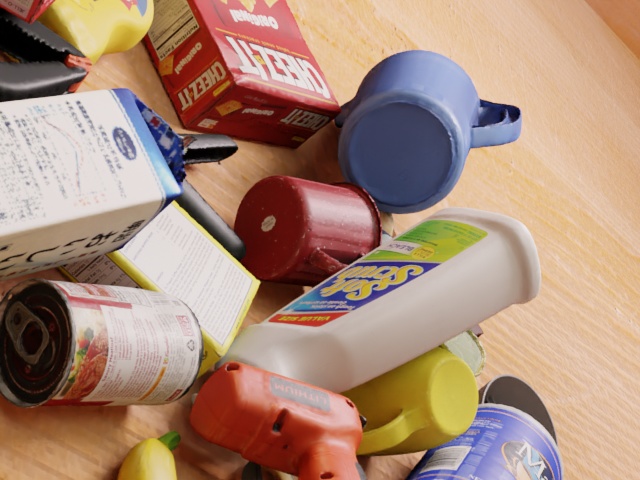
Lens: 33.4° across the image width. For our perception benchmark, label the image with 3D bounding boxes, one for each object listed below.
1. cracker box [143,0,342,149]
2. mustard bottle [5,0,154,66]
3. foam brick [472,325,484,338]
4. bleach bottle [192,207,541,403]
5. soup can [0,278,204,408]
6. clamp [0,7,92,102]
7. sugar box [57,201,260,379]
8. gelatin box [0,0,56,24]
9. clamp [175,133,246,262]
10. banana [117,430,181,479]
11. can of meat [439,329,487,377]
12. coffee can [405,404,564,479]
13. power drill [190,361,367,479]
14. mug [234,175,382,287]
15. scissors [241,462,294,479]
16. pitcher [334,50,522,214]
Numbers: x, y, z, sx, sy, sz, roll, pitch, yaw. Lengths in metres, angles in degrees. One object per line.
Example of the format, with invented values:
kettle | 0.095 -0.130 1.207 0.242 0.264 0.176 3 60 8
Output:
cracker box | -0.087 -0.195 0.954 0.163 0.072 0.214 3 55 -56
mustard bottle | -0.178 -0.183 0.811 0.096 0.058 0.191 43 27 -5
foam brick | 0.099 0.067 0.957 0.052 0.051 0.078 0 57 -57
bleach bottle | 0.029 0.058 0.721 0.250 0.103 0.068 -29 116 -29
soup can | -0.123 0.059 0.597 0.102 0.069 0.068 11 48 -53
clamp | -0.242 -0.136 0.657 0.209 0.036 0.164 6 51 -43
sugar box | -0.123 0.003 0.691 0.176 0.048 0.093 43 29 -12
gelatin box | -0.206 -0.186 0.689 0.089 0.030 0.073 30 33 -7
clamp | -0.120 -0.063 0.780 0.171 0.039 0.120 35 30 -30
banana | -0.073 0.182 0.563 0.069 0.037 0.198 18 43 -46
can of meat | 0.067 0.083 0.850 0.102 0.084 0.057 51 27 -4
coffee can | 0.112 0.191 0.770 0.103 0.103 0.140 54 27 3
power drill | -0.018 0.146 0.574 0.184 0.057 0.188 24 21 -28
mug | -0.005 0.001 0.820 0.081 0.093 0.117 9 25 -47
scissors | -0.044 0.160 0.618 0.201 0.016 0.096 32 24 -57
pitcher | 0.094 -0.102 0.995 0.145 0.149 0.242 45 16 -5
